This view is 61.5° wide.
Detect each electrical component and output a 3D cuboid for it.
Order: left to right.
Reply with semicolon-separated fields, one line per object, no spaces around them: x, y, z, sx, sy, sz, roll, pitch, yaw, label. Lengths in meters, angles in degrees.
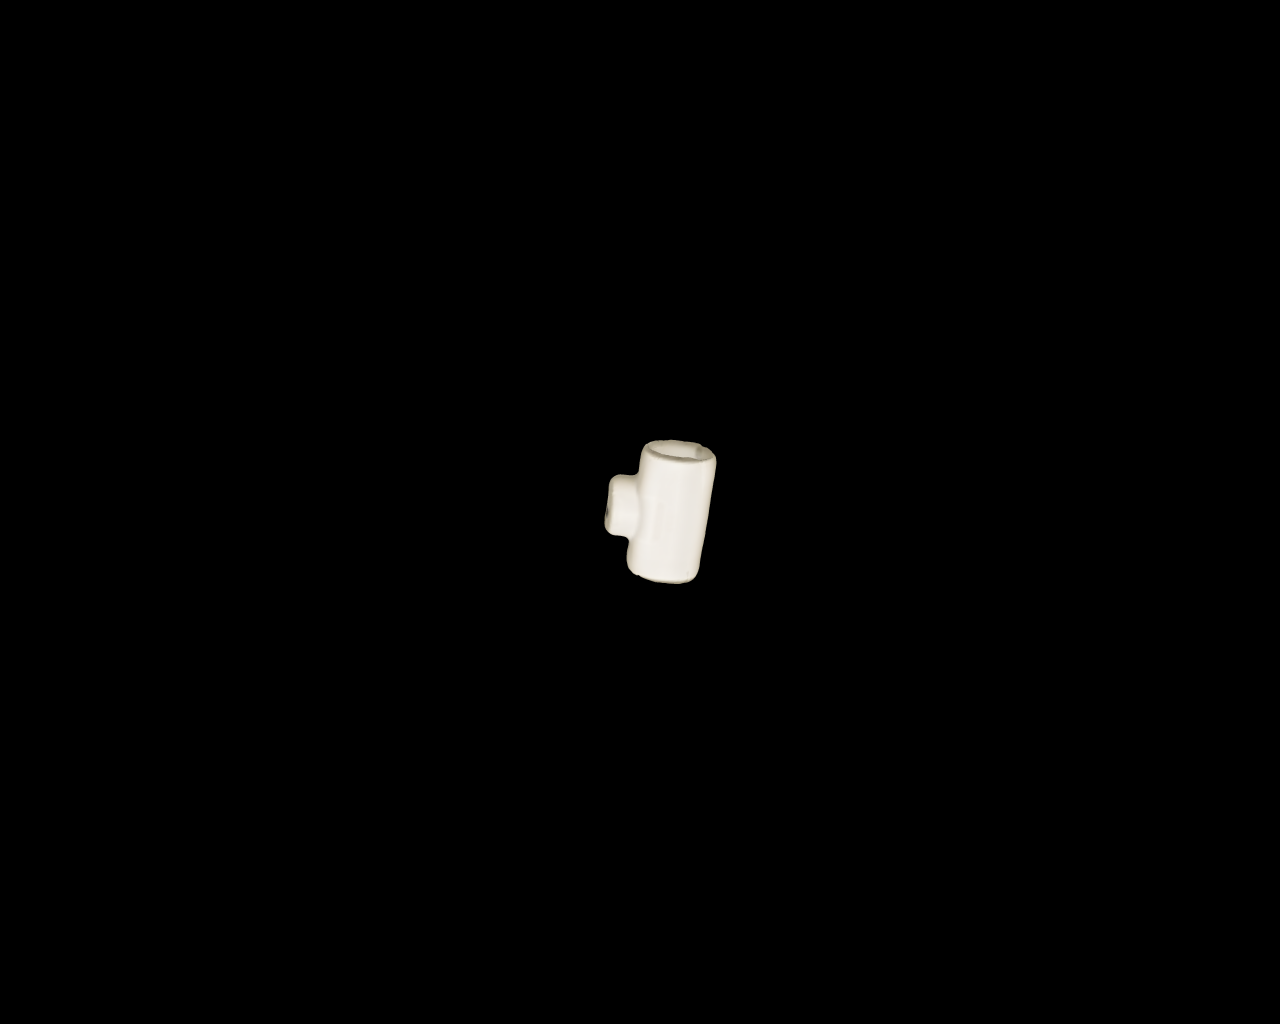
0.001;-0.003;0.650;0.079;0.077;0.043;7;20;-2;electrical component
